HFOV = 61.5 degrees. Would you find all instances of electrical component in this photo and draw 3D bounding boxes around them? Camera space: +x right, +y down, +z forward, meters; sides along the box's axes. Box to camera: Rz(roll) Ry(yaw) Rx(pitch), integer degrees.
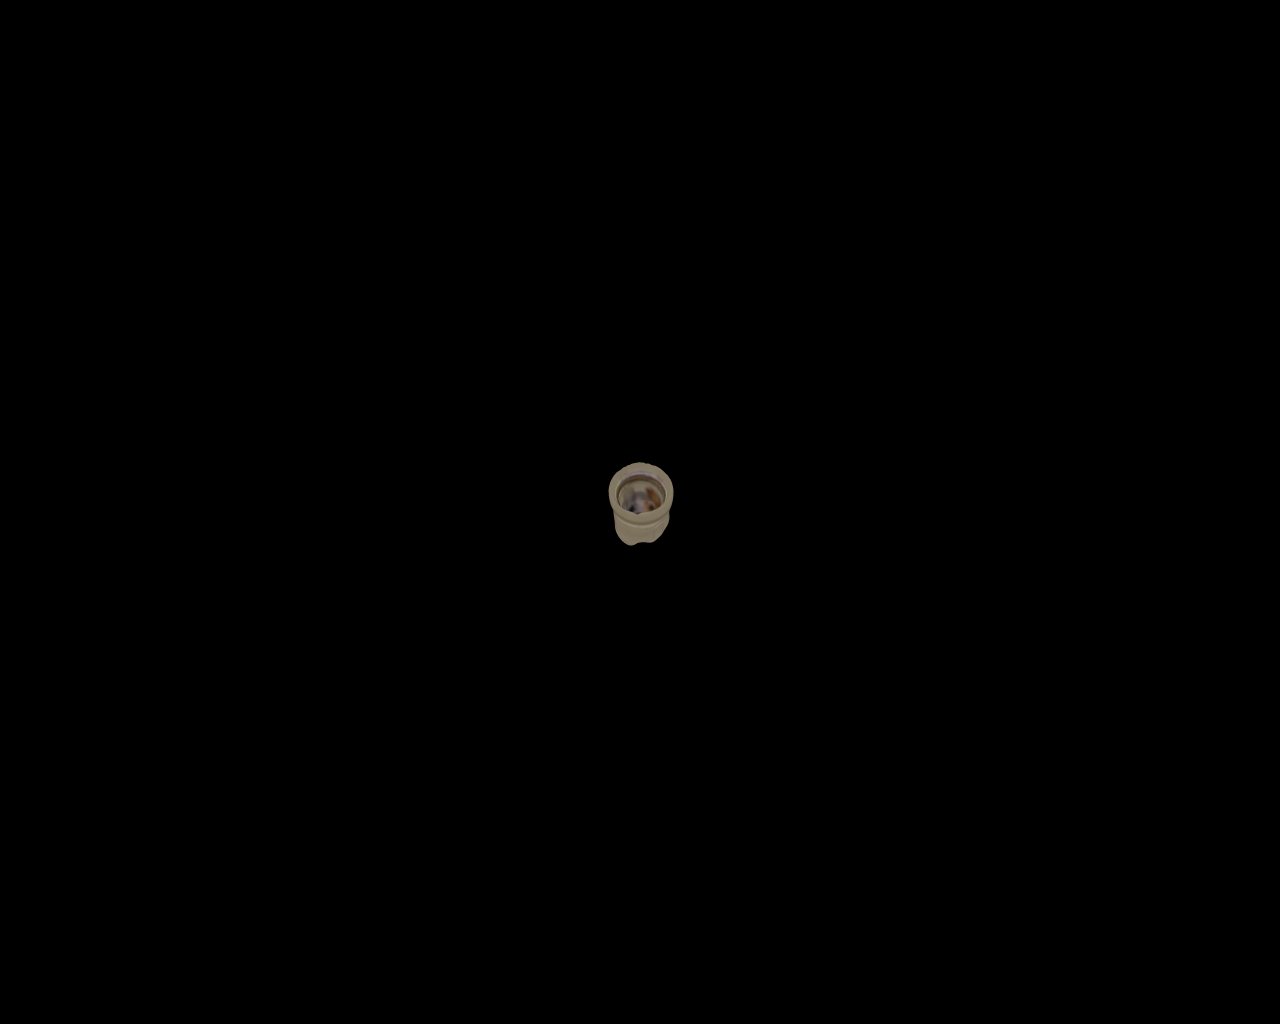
[{"bbox_3d":[0.001,-0.003,0.650,0.040,0.040,0.046,0,-32,0],"label":"electrical component"}]
